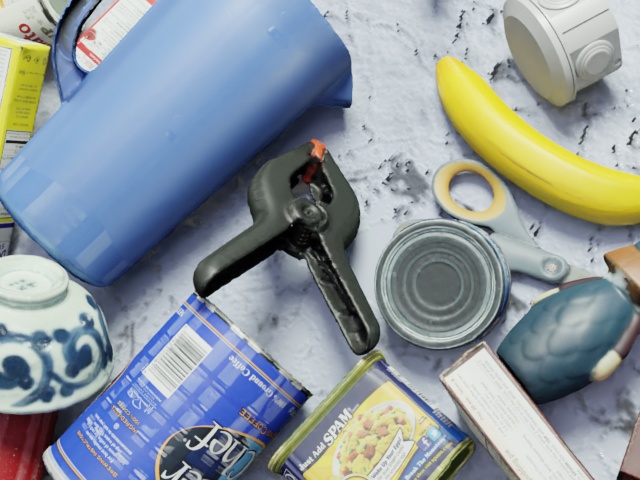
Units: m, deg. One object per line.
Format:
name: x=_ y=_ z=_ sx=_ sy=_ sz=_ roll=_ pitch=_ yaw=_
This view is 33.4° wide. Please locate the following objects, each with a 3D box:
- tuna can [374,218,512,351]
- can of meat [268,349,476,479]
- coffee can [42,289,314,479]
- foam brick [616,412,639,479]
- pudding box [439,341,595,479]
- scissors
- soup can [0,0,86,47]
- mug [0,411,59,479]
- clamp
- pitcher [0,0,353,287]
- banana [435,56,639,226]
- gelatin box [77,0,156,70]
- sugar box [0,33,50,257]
tuna can: x=0.079 y=0.028 z=0.688 sx=0.086 sy=0.033 sz=0.086 roll=-1 pitch=88 yaw=17
can of meat: x=0.034 y=0.134 z=0.662 sx=0.084 sy=0.057 sz=0.102 roll=41 pitch=84 yaw=20
coffee can: x=-0.088 y=0.116 z=0.672 sx=0.103 sy=0.102 sz=0.140 roll=39 pitch=83 yaw=22
foam brick: x=0.212 y=0.115 z=0.630 sx=0.053 sy=0.051 sz=0.078 roll=20 pitch=76 yaw=20
pudding box: x=0.121 y=0.121 z=0.628 sx=0.039 sy=0.090 sz=0.113 roll=-39 pitch=67 yaw=-2
scissors: x=0.149 y=-0.001 z=0.704 sx=0.202 sy=0.016 sz=0.096 roll=8 pitch=77 yaw=16
soup can: x=-0.240 y=-0.172 z=0.818 sx=0.102 sy=0.068 sz=0.068 roll=-17 pitch=68 yaw=19
mug: x=-0.228 y=0.135 z=0.713 sx=0.117 sy=0.093 sz=0.081 roll=-17 pitch=56 yaw=46
clamp: x=-0.005 y=0.001 z=0.696 sx=0.120 sy=0.039 sz=0.171 roll=31 pitch=42 yaw=-9
pitcher: x=-0.111 y=-0.093 z=0.736 sx=0.243 sy=0.145 sz=0.149 roll=-45 pitch=58 yaw=-2
banana: x=0.147 y=-0.060 z=0.716 sx=0.198 sy=0.037 sz=0.069 roll=33 pitch=44 yaw=19
gelatin box: x=-0.143 y=-0.142 z=0.816 sx=0.073 sy=0.030 sz=0.089 roll=42 pitch=84 yaw=21
sugar box: x=-0.261 y=-0.066 z=0.775 sx=0.093 sy=0.048 sz=0.176 roll=17 pitch=101 yaw=17
